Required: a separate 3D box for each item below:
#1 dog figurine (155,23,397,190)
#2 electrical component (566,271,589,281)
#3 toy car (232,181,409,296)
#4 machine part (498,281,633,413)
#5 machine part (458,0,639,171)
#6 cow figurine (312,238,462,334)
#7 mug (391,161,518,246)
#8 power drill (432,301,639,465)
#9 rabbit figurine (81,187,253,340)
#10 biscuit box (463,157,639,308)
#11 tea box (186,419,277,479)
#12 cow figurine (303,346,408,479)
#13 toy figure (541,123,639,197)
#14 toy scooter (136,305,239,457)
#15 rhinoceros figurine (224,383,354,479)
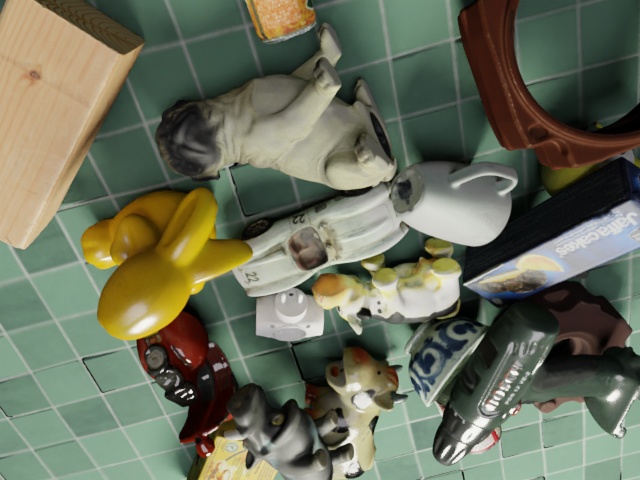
[{"bbox_3d":[-0.040,-0.087,0.518,0.191,0.121,0.172,-24,116,23],"label":"dog figurine"},{"bbox_3d":[0.283,0.021,0.641,0.094,0.021,0.063,5,118,-9],"label":"electrical component"},{"bbox_3d":[-0.001,-0.002,0.579,0.202,0.056,0.073,-21,118,6],"label":"toy car"},{"bbox_3d":[0.304,0.138,0.687,0.179,0.056,0.179,-2,117,-5],"label":"machine part"},{"bbox_3d":[0.239,-0.176,0.465,0.201,0.087,0.201,-21,101,5],"label":"machine part"},{"bbox_3d":[0.078,0.063,0.619,0.167,0.068,0.098,-12,125,1],"label":"cow figurine"},{"bbox_3d":[0.132,-0.043,0.531,0.107,0.081,0.109,7,159,-31],"label":"mug"},{"bbox_3d":[0.255,0.181,0.630,0.207,0.086,0.231,9,116,-6],"label":"power drill"},{"bbox_3d":[-0.146,0.027,0.514,0.162,0.173,0.121,-26,114,12],"label":"rabbit figurine"},{"bbox_3d":[0.242,0.001,0.552,0.059,0.063,0.202,34,139,-16],"label":"biscuit box"},{"bbox_3d":[-0.116,0.304,0.722,0.098,0.068,0.169,18,113,-16],"label":"tea box"},{"bbox_3d":[0.042,0.223,0.688,0.127,0.085,0.194,1,116,0],"label":"cow figurine"},{"bbox_3d":[0.319,-0.048,0.576,0.180,0.082,0.089,32,108,-23],"label":"toy figure"},{"bbox_3d":[-0.146,0.162,0.606,0.075,0.135,0.183,-26,116,8],"label":"toy scooter"},{"bbox_3d":[-0.034,0.230,0.611,0.112,0.073,0.190,-12,127,27],"label":"rhinoceros figurine"}]
